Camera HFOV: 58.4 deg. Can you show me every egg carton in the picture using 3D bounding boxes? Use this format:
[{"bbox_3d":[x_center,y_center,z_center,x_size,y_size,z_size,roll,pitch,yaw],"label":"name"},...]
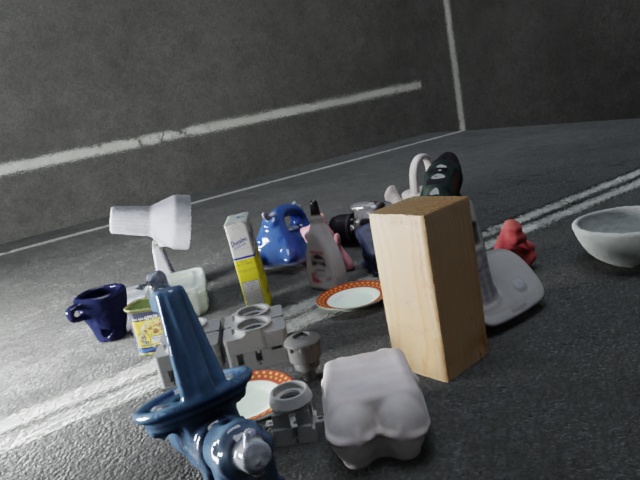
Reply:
[{"bbox_3d":[0.056,0.171,0.601,0.107,0.069,0.150,-11,14,0],"label":"egg carton"}]

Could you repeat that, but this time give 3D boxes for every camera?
[{"bbox_3d":[0.098,-0.044,1.362,0.136,0.101,0.143,-4,16,28],"label":"camera"}]

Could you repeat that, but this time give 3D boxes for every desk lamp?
[{"bbox_3d":[-0.358,0.017,1.239,0.203,0.214,0.117,-15,14,-15],"label":"desk lamp"}]

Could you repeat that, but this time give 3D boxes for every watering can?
[{"bbox_3d":[0.223,-0.091,1.257,0.172,0.194,0.101,-6,15,19],"label":"watering can"}]

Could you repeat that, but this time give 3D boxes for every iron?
[{"bbox_3d":[-0.070,-0.023,1.325,0.118,0.141,0.259,-6,15,21],"label":"iron"}]

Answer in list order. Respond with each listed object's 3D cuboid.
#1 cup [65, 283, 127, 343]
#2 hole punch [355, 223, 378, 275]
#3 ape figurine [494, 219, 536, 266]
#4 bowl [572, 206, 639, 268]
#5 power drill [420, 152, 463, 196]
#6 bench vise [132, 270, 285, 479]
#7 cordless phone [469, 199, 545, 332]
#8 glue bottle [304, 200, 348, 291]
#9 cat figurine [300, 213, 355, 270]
[{"bbox_3d":[-0.391,0.140,1.022,0.091,0.095,0.118,-3,16,31],"label":"cup"},{"bbox_3d":[0.135,0.011,1.133,0.109,0.091,0.101,-14,14,-12],"label":"hole punch"},{"bbox_3d":[0.329,0.010,0.980,0.078,0.092,0.076,-12,14,-2],"label":"ape figurine"},{"bbox_3d":[0.500,0.000,0.924,0.167,0.075,0.167,-10,14,3],"label":"bowl"},{"bbox_3d":[0.224,-0.039,1.015,0.075,0.208,0.230,-6,15,20],"label":"power drill"},{"bbox_3d":[-0.101,0.137,0.542,0.206,0.220,0.122,1,18,40],"label":"bench vise"},{"bbox_3d":[0.237,0.023,0.808,0.148,0.185,0.093,-20,17,-33],"label":"cordless phone"},{"bbox_3d":[0.002,0.009,1.073,0.077,0.173,0.037,1,18,39],"label":"glue bottle"},{"bbox_3d":[0.011,0.004,1.201,0.067,0.118,0.127,-18,15,-25],"label":"cat figurine"}]
